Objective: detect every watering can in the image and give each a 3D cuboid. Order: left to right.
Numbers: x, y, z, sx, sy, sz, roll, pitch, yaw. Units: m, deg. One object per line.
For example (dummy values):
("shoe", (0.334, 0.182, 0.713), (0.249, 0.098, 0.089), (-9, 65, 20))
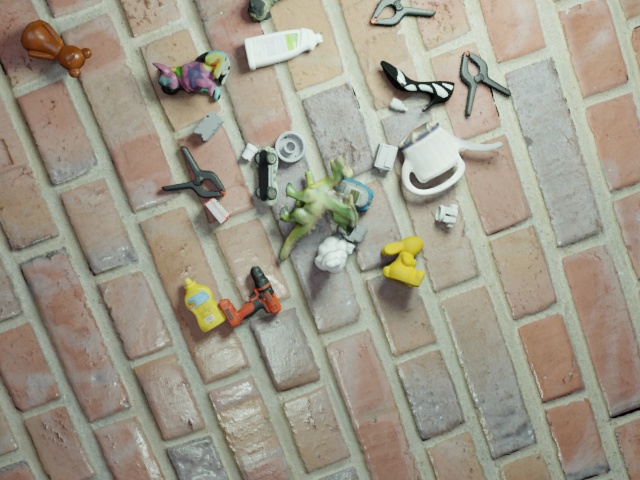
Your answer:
("watering can", (0.410, -0.296, 1.707), (0.347, 0.104, 0.223), (-33, 96, 4))

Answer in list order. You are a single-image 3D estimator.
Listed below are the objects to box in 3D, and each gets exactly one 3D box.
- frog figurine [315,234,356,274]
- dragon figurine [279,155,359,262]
("frog figurine", (0.037, 0.053, 1.706), (0.136, 0.161, 0.123), (-32, 87, 27))
("dragon figurine", (0.005, -0.084, 1.674), (0.244, 0.123, 0.404), (20, 110, 24))
